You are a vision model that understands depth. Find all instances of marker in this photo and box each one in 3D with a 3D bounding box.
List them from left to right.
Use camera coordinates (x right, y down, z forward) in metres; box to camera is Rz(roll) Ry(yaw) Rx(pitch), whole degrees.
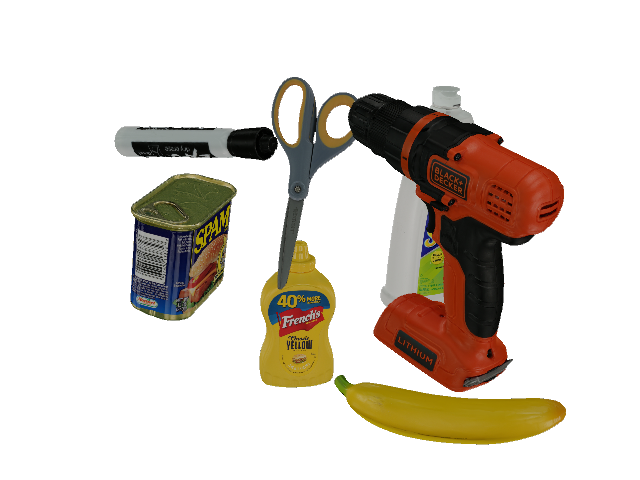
[{"bbox_3d":[-0.075,-0.058,0.634,0.121,0.020,0.020,5,3,37],"label":"marker"}]

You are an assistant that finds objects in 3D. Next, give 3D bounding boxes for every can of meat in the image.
[{"bbox_3d":[-0.110,0.005,0.845,0.057,0.084,0.102,14,25,13],"label":"can of meat"}]

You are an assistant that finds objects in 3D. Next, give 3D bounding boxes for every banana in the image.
[{"bbox_3d":[0.107,0.140,0.884,0.198,0.037,0.069,9,30,4],"label":"banana"}]

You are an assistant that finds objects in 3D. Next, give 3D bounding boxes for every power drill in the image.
[{"bbox_3d":[0.082,0.000,0.766,0.057,0.188,0.185,-21,38,-33],"label":"power drill"}]

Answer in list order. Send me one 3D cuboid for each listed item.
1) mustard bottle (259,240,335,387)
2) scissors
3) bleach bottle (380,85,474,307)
[{"bbox_3d":[-0.029,0.092,1.371,0.096,0.192,0.058,-1,20,-7],"label":"mustard bottle"},{"bbox_3d":[-0.002,-0.058,1.018,0.096,0.202,0.016,-5,-3,5],"label":"scissors"},{"bbox_3d":[0.125,-0.046,1.192,0.102,0.251,0.068,-9,23,-27],"label":"bleach bottle"}]
